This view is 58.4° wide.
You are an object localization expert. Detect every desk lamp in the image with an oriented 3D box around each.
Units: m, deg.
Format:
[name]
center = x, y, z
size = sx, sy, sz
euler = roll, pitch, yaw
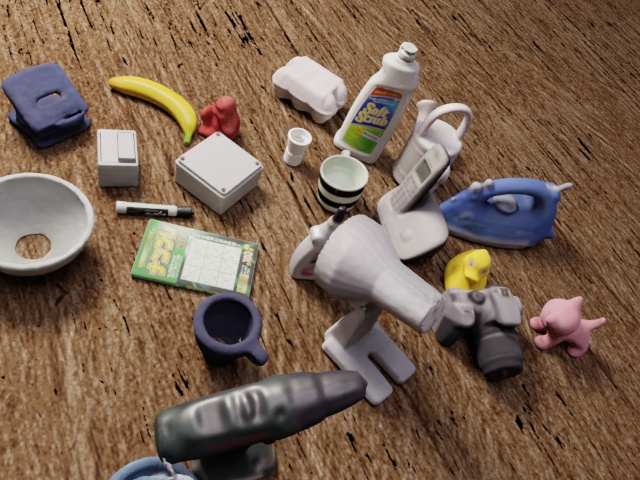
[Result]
[desk lamp]
center = 0.079, 0.095, 0.815
size = 0.118, 0.213, 0.203
euler = -32, 70, -35

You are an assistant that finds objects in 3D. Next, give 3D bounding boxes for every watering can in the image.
[watering can]
center = 0.214, -0.191, 1.090
size = 0.101, 0.194, 0.172
euler = -18, 63, -30

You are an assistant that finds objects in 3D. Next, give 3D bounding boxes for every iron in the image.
[iron]
center = 0.341, -0.070, 1.080
size = 0.259, 0.141, 0.118
euler = 3, 54, -18

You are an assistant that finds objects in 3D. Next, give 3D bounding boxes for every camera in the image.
[camera]
center = 0.268, 0.147, 0.919
size = 0.143, 0.100, 0.136
euler = 5, 53, -16

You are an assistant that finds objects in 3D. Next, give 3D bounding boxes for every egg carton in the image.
[egg carton]
center = -0.019, -0.309, 1.173
size = 0.150, 0.069, 0.107
euler = 34, 51, 6

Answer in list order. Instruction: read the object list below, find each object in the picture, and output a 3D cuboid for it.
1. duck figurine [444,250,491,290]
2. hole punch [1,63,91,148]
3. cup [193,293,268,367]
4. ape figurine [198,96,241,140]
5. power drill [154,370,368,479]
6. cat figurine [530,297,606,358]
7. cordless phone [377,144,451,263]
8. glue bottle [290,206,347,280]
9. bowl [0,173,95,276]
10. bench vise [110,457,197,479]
[duck figurine]
center = 0.268, 0.048, 1.002
size = 0.077, 0.086, 0.105
euler = 30, 51, 4
[hole punch]
center = -0.445, -0.223, 0.940
size = 0.101, 0.091, 0.109
euler = 40, 52, 12
[cup]
center = -0.122, 0.141, 0.785
size = 0.117, 0.095, 0.092
euler = 40, 52, 12
[ape figurine]
center = -0.176, -0.223, 1.037
size = 0.076, 0.092, 0.077
euler = -15, 61, -28
[power drill]
center = -0.077, 0.220, 0.669
size = 0.230, 0.208, 0.075
euler = -6, 57, -24
[cat figurine]
center = 0.419, 0.139, 0.969
size = 0.128, 0.117, 0.067
euler = 11, 52, -12
[cordless phone]
center = 0.179, -0.062, 0.987
size = 0.094, 0.185, 0.147
euler = -6, 57, -24
[glue bottle]
center = 0.008, 0.003, 0.884
size = 0.078, 0.173, 0.037
euler = -2, 55, -21
[bowl]
center = -0.406, -0.010, 0.806
size = 0.168, 0.074, 0.167
euler = 10, 52, -13
[bench vise]
center = -0.200, 0.287, 0.567
size = 0.208, 0.219, 0.121
euler = -14, 60, -28
